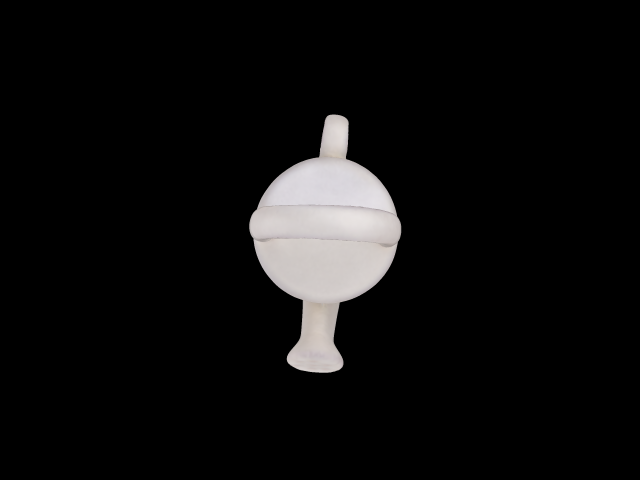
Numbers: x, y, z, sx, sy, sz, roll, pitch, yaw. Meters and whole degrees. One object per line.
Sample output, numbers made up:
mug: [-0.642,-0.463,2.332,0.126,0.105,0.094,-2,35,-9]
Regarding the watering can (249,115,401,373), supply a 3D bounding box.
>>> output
watering can: [0.006,0.001,0.400,0.101,0.194,0.173,-17,90,0]
